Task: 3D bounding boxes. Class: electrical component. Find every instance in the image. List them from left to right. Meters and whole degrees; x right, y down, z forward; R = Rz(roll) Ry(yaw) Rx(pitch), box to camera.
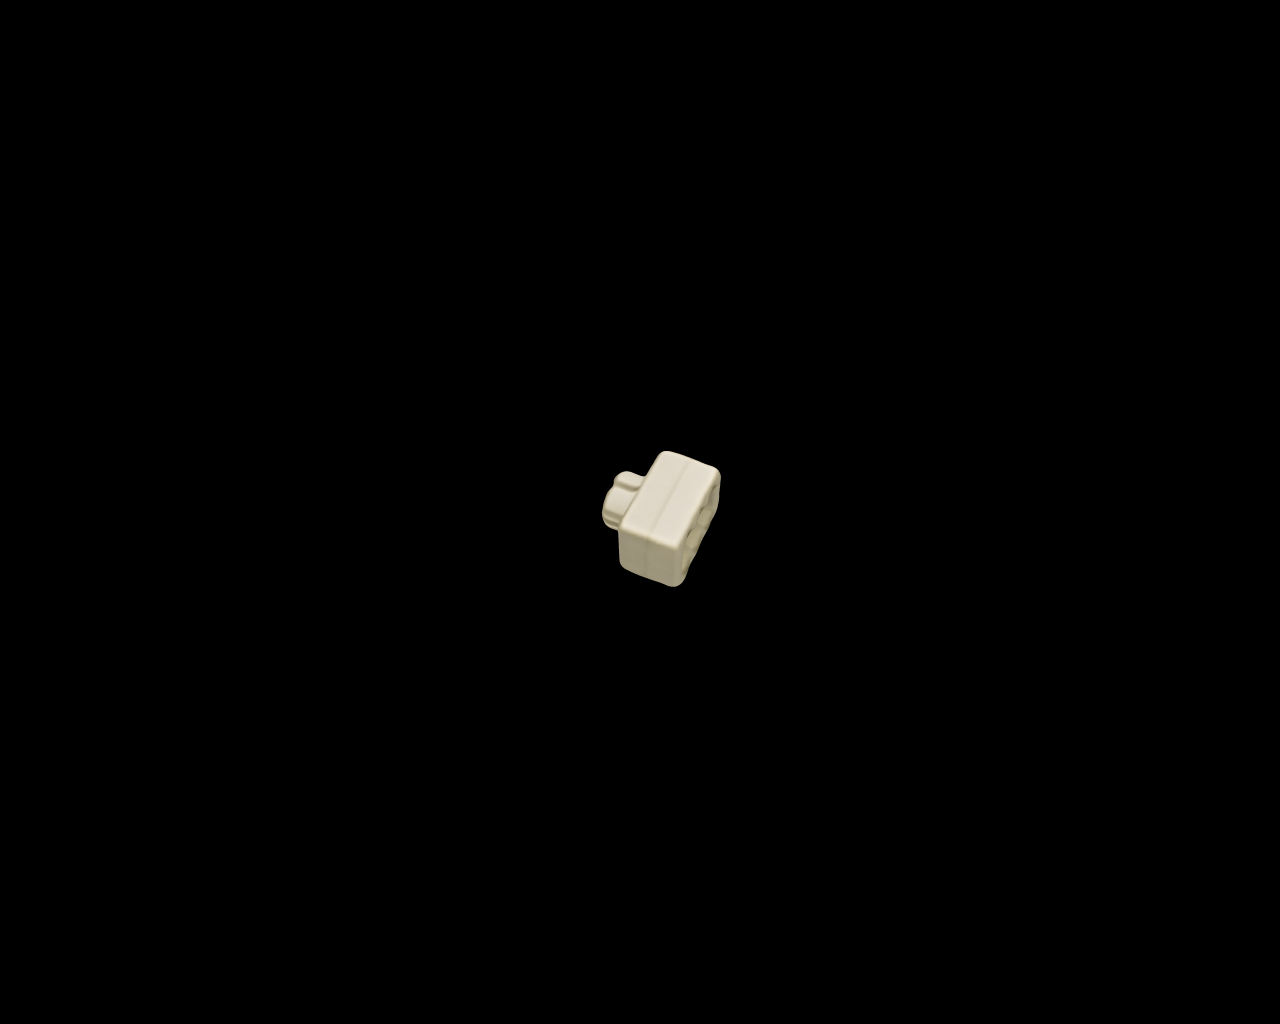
[{"bbox_3d":[0.001,-0.003,0.650,0.077,0.066,0.047,21,-32,14],"label":"electrical component"}]
